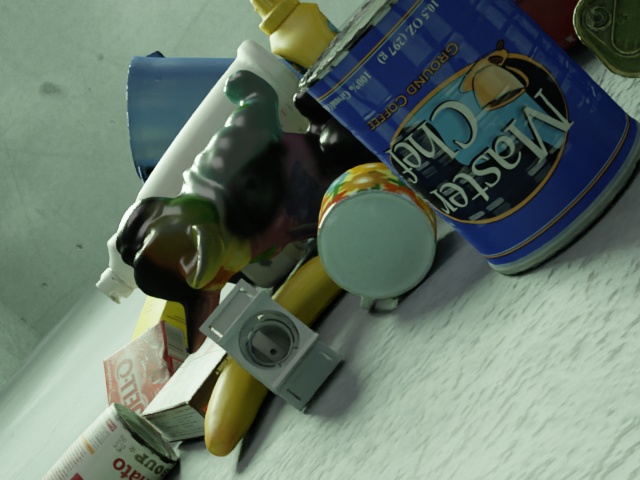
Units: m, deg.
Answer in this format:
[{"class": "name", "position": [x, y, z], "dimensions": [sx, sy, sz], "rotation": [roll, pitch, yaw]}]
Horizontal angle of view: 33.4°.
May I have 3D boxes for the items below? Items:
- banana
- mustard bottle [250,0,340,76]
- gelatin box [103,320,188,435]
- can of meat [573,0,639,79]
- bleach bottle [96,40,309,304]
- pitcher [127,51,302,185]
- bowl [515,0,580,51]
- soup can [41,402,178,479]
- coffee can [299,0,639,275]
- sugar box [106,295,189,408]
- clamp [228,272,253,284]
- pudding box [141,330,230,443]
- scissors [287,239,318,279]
[{"class": "banana", "position": [-0.029, 0.068, 0.740], "dimensions": [0.197, 0.037, 0.070], "rotation": [-53, 10, -27]}, {"class": "mustard bottle", "position": [0.015, -0.151, 0.939], "dimensions": [0.058, 0.191, 0.096], "rotation": [-46, 10, 9]}, {"class": "gelatin box", "position": [-0.145, 0.123, 0.902], "dimensions": [0.073, 0.030, 0.089], "rotation": [-34, 47, 20]}, {"class": "can of meat", "position": [0.193, -0.147, 0.583], "dimensions": [0.102, 0.057, 0.083], "rotation": [-40, 11, 34]}, {"class": "bleach bottle", "position": [-0.109, -0.049, 0.937], "dimensions": [0.251, 0.068, 0.102], "rotation": [-49, -32, 0]}, {"class": "pitcher", "position": [-0.080, -0.124, 1.136], "dimensions": [0.243, 0.149, 0.145], "rotation": [-2, 17, 1]}, {"class": "bowl", "position": [0.163, -0.167, 0.748], "dimensions": [0.162, 0.055, 0.162], "rotation": [-39, 9, 7]}, {"class": "soup can", "position": [-0.163, 0.180, 0.792], "dimensions": [0.102, 0.068, 0.068], "rotation": [-48, 10, -4]}, {"class": "coffee can", "position": [0.075, -0.066, 0.529], "dimensions": [0.103, 0.140, 0.103], "rotation": [-46, 10, 10]}, {"class": "sugar box", "position": [-0.144, 0.081, 1.006], "dimensions": [0.093, 0.048, 0.176], "rotation": [-28, 39, 62]}, {"class": "clamp", "position": [-0.121, 0.010, 1.102], "dimensions": [0.172, 0.120, 0.039], "rotation": [-17, 39, 43]}, {"class": "pudding box", "position": [-0.082, 0.107, 0.811], "dimensions": [0.090, 0.039, 0.114], "rotation": [-53, 11, -27]}, {"class": "scissors", "position": [-0.006, 0.001, 0.956], "dimensions": [0.201, 0.016, 0.096], "rotation": [-52, 10, -21]}]
